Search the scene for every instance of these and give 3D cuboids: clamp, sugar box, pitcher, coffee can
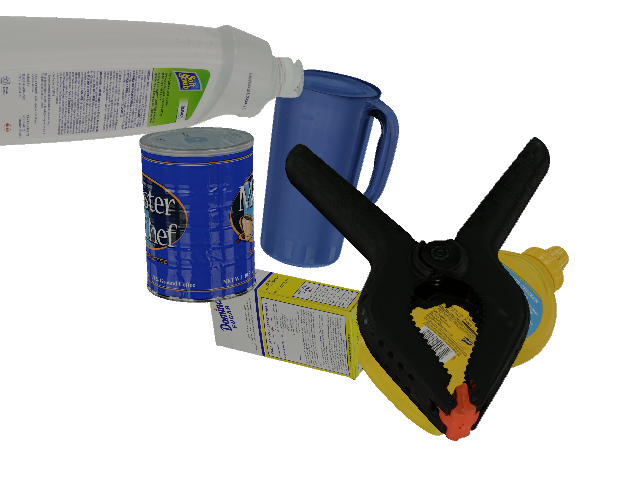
[{"bbox_3d":[0.056,0.015,0.610,0.164,0.210,0.036,3,-40,2],"label":"clamp"},{"bbox_3d":[-0.034,0.085,1.155,0.176,0.093,0.048,13,35,27],"label":"sugar box"},{"bbox_3d":[0.001,-0.089,1.370,0.144,0.243,0.149,4,21,-16],"label":"pitcher"},{"bbox_3d":[-0.111,-0.026,0.979,0.103,0.140,0.103,0,17,0],"label":"coffee can"}]

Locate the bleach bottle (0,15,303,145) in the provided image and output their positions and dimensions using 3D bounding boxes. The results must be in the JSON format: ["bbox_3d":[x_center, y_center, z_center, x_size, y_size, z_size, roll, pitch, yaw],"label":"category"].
[{"bbox_3d":[-0.138,-0.117,0.803,0.250,0.068,0.103,-2,-37,-17],"label":"bleach bottle"}]

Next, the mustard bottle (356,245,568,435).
[{"bbox_3d":[0.126,0.060,0.833,0.191,0.096,0.058,-35,-27,-25],"label":"mustard bottle"}]
